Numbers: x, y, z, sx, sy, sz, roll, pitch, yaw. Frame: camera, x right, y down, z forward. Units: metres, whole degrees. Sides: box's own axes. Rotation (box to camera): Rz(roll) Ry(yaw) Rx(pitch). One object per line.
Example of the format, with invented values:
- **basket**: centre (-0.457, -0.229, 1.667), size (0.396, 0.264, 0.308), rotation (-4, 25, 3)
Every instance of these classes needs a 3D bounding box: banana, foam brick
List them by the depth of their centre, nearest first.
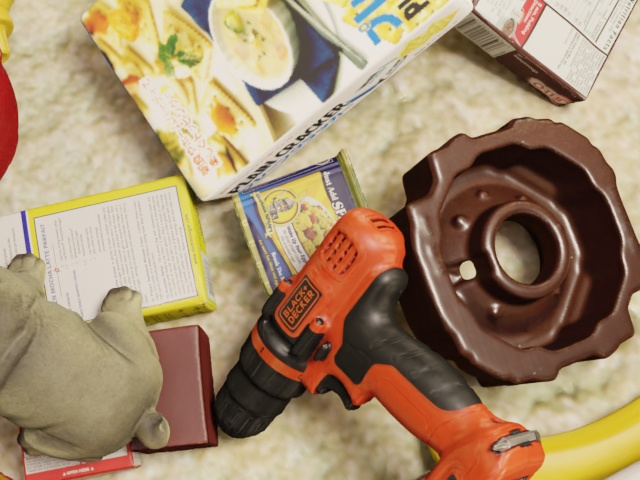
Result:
- **banana**: centre (0.157, 0.131, 0.699), size (0.198, 0.037, 0.069), rotation (-5, 79, 0)
- **foam brick**: centre (-0.099, 0.100, 0.706), size (0.053, 0.051, 0.078), rotation (-6, 78, 1)

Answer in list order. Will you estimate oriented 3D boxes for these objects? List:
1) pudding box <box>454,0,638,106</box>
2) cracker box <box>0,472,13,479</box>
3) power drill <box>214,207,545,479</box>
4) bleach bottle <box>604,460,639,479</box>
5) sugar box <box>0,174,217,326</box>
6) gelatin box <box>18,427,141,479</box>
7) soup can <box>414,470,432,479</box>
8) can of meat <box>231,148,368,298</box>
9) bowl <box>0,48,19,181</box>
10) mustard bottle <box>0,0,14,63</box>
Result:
- **pudding box**: centre (0.156, -0.161, 0.745), size (0.113, 0.039, 0.090), rotation (33, 78, -19)
- **cracker box**: centre (-0.263, 0.213, 0.675), size (0.214, 0.072, 0.164), rotation (28, 78, 8)
- **power drill**: centre (0.026, 0.103, 0.633), size (0.188, 0.057, 0.185), rotation (49, 120, 27)
- **bleach bottle**: centre (0.193, 0.186, 0.623), size (0.251, 0.068, 0.102), rotation (-30, 66, 5)
- **sugar box**: centre (-0.166, 0.021, 0.729), size (0.176, 0.048, 0.093), rotation (-13, 77, 2)
- **gelatin box**: centre (-0.163, 0.115, 0.715), size (0.073, 0.030, 0.089), rotation (-11, 77, 0)
- **soup can**: centre (0.046, 0.198, 0.671), size (0.102, 0.068, 0.068), rotation (-30, 78, -5)
- **can of meat**: centre (-0.005, 0.001, 0.723), size (0.084, 0.057, 0.102), rotation (-20, 78, -1)
- **bowl**: centre (-0.257, -0.061, 0.721), size (0.162, 0.055, 0.162), rotation (-23, 45, 24)
- **mustard bottle**: centre (-0.272, -0.211, 0.777), size (0.096, 0.058, 0.192), rotation (-28, 79, -4)
